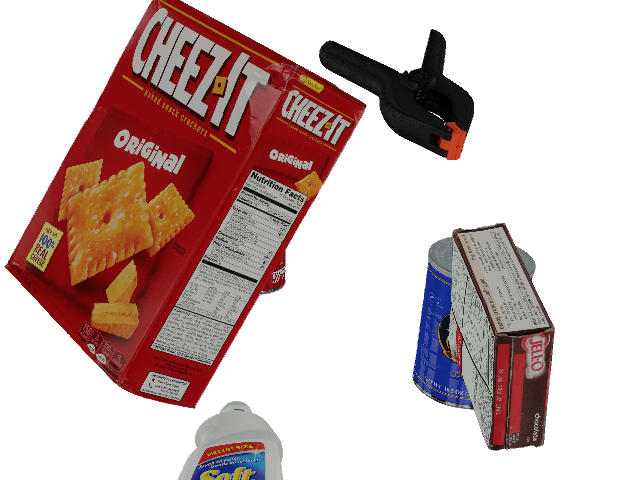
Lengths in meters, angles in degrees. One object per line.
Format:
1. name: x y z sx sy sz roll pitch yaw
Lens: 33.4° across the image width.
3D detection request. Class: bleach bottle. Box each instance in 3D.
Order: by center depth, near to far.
1. bleach bottle: -0.080 0.211 0.857 0.102 0.068 0.251 -2 25 -2

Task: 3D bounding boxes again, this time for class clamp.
1. clamp: 0.070 -0.129 0.911 0.120 0.039 0.171 -9 40 -8

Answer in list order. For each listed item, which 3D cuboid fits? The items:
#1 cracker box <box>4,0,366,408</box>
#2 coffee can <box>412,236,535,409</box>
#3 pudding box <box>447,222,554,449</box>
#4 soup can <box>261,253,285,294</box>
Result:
1. cracker box: -0.093 -0.031 0.666 0.072 0.214 0.164 23 9 -46
2. coffee can: 0.149 0.079 1.050 0.103 0.140 0.103 4 24 -2
3. pudding box: 0.108 0.056 0.650 0.039 0.090 0.113 -6 34 -6
4. soup can: -0.075 0.003 1.259 0.068 0.102 0.068 1 24 -1
